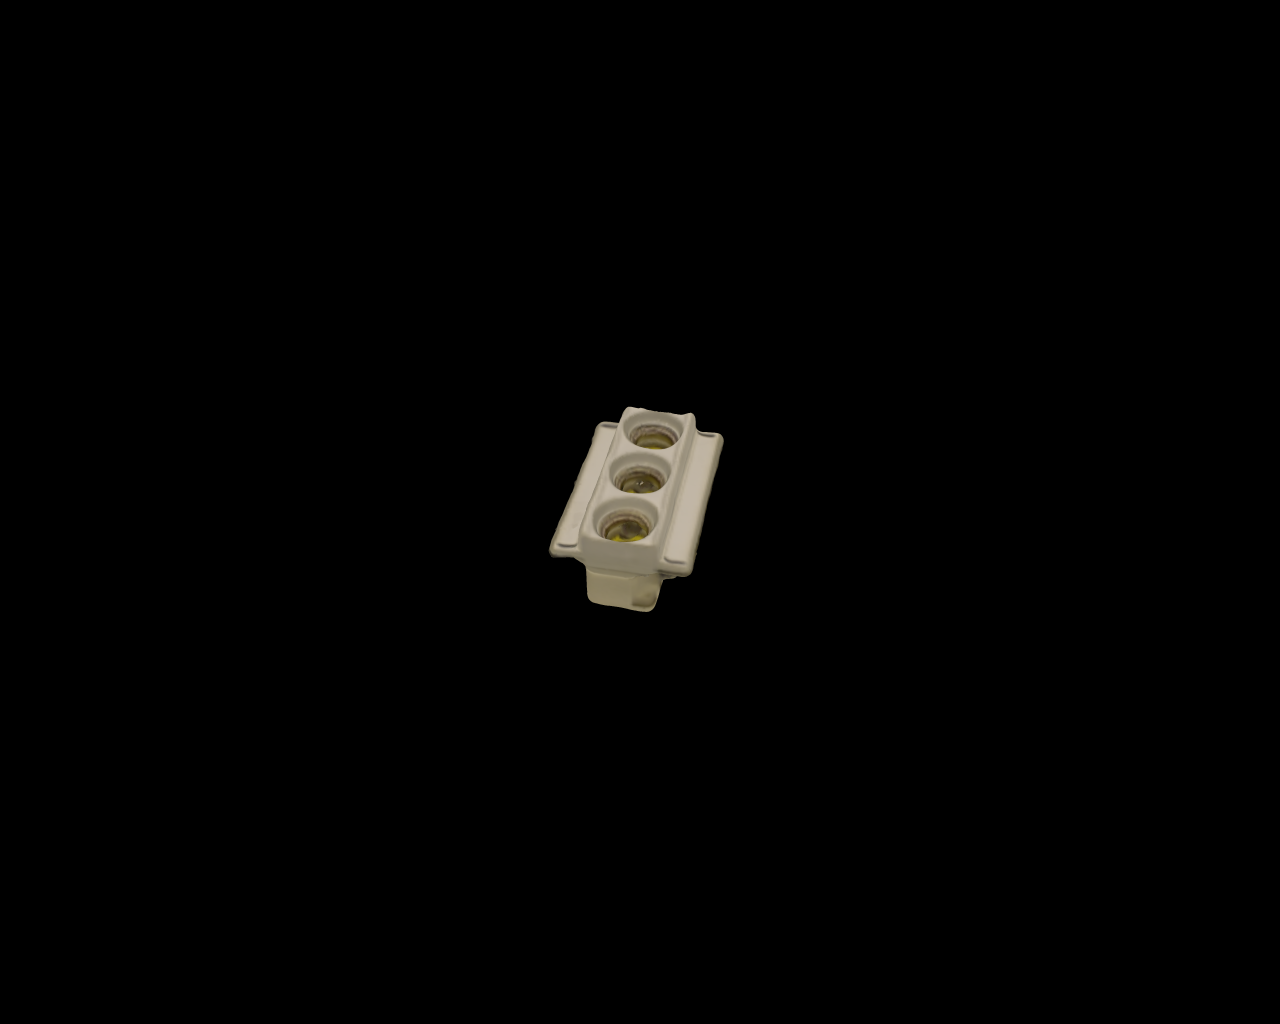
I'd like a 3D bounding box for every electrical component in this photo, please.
[{"bbox_3d":[0.001,-0.003,0.650,0.079,0.063,0.121,8,44,9],"label":"electrical component"}]
